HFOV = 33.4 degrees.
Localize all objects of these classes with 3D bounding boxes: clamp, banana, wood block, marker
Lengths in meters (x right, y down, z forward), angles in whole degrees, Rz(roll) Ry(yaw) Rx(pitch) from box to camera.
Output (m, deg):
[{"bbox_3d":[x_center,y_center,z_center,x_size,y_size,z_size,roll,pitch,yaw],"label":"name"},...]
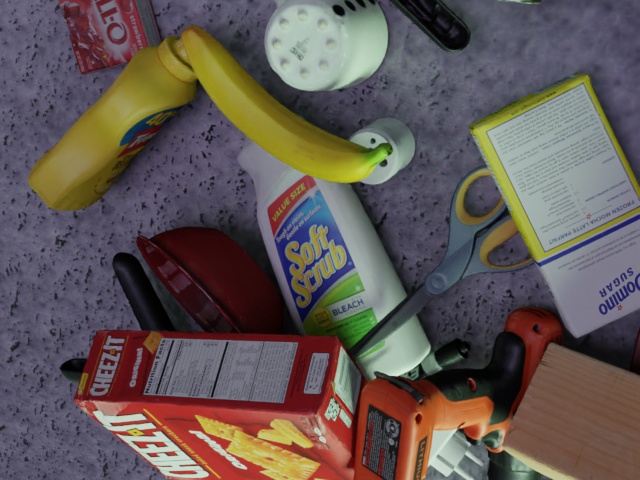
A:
[{"bbox_3d":[-0.134,0.115,0.975,0.210,0.036,0.165,30,124,10],"label":"clamp"},{"bbox_3d":[-0.029,-0.095,0.816,0.198,0.037,0.070,32,131,18],"label":"banana"},{"bbox_3d":[0.038,-0.213,0.771,0.172,0.120,0.039,38,72,23],"label":"clamp"},{"bbox_3d":[0.248,0.158,0.756,0.206,0.090,0.091,21,79,41],"label":"wood block"},{"bbox_3d":[0.075,0.115,0.907,0.121,0.020,0.020,-31,93,27],"label":"marker"}]

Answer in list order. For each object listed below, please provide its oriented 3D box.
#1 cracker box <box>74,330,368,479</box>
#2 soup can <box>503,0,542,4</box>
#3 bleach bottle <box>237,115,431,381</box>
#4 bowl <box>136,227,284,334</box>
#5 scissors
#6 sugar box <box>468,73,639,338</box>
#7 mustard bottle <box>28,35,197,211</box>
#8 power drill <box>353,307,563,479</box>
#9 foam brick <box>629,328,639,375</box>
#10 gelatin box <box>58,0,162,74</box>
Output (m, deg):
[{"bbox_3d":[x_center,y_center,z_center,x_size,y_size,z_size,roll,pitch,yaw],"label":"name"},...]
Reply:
[{"bbox_3d":[-0.061,0.141,0.848,0.214,0.072,0.164,-1,146,24],"label":"cracker box"},{"bbox_3d":[0.135,-0.224,0.754,0.068,0.068,0.102,15,111,17],"label":"soup can"},{"bbox_3d":[-0.006,0.001,0.882,0.103,0.068,0.251,-25,93,26],"label":"bleach bottle"},{"bbox_3d":[-0.081,0.042,0.898,0.055,0.162,0.162,-42,87,-15],"label":"bowl"},{"bbox_3d":[0.090,0.013,0.836,0.202,0.016,0.096,-26,84,4],"label":"scissors"},{"bbox_3d":[0.190,-0.026,0.794,0.093,0.048,0.176,-26,98,6],"label":"sugar box"},{"bbox_3d":[-0.158,-0.105,0.889,0.192,0.096,0.058,-42,88,26],"label":"mustard bottle"},{"bbox_3d":[0.111,0.153,0.819,0.057,0.187,0.184,21,114,45],"label":"power drill"},{"bbox_3d":[0.277,0.079,0.799,0.078,0.053,0.051,11,109,17],"label":"foam brick"},{"bbox_3d":[-0.181,-0.193,0.908,0.073,0.030,0.089,-11,102,24],"label":"gelatin box"}]
